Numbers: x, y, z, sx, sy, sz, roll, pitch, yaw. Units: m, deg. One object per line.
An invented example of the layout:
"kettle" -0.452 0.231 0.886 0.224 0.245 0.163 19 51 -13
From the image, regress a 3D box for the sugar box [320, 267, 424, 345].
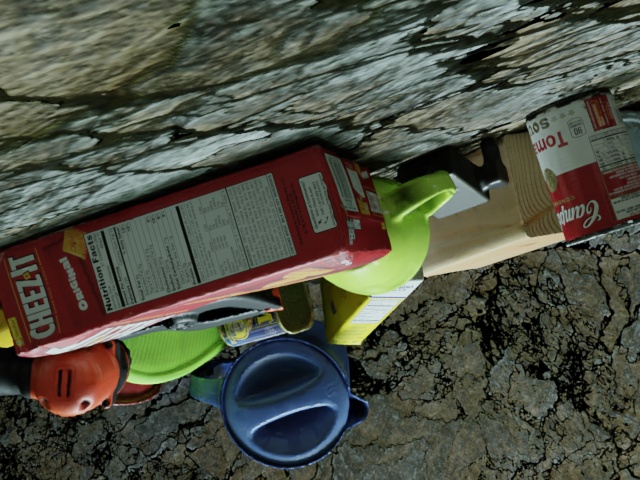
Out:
"sugar box" 0.045 0.032 1.057 0.048 0.093 0.176 0 155 -16

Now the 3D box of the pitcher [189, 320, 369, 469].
"pitcher" -0.037 0.154 1.179 0.145 0.149 0.243 -40 -179 5

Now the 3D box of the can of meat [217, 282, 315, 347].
"can of meat" -0.063 0.049 1.051 0.084 0.102 0.057 -18 177 36

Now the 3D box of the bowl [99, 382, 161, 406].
"bowl" -0.233 0.107 1.086 0.162 0.055 0.162 18 -167 -4

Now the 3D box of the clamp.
"clamp" -0.126 0.055 0.931 0.209 0.036 0.165 -7 161 -23

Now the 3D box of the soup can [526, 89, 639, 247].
"soup can" 0.201 -0.053 0.795 0.068 0.102 0.068 -18 176 -1

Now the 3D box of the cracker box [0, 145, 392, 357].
"cracker box" -0.072 0.010 0.681 0.214 0.072 0.164 -18 176 11

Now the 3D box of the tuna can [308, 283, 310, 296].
"tuna can" -0.048 0.054 1.272 0.033 0.086 0.086 -14 174 -29

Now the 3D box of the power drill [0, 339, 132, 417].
"power drill" -0.234 0.090 0.774 0.187 0.057 0.184 1 177 -2

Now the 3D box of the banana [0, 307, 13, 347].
"banana" -0.277 0.075 0.914 0.198 0.037 0.069 -20 176 25

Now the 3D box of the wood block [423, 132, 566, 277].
"wood block" 0.158 -0.029 0.973 0.090 0.090 0.206 -9 173 -25

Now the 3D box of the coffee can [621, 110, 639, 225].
"coffee can" 0.290 -0.065 1.018 0.103 0.103 0.140 -19 176 15
